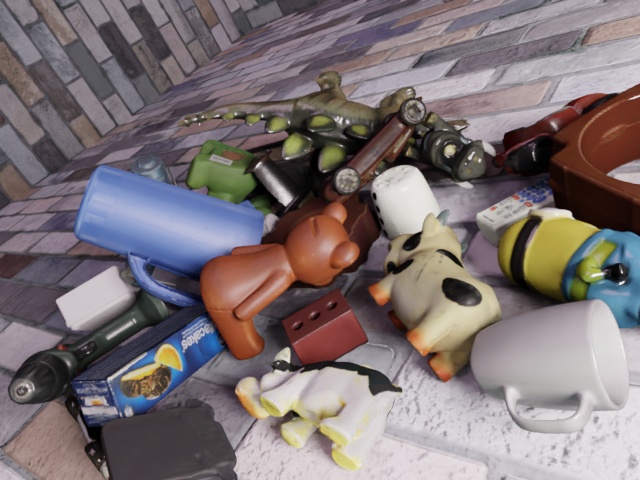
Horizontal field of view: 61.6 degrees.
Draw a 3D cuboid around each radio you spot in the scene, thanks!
[{"bbox_3d":[-0.075,-0.134,1.034,0.230,0.073,0.131,-9,34,33],"label":"radio"}]

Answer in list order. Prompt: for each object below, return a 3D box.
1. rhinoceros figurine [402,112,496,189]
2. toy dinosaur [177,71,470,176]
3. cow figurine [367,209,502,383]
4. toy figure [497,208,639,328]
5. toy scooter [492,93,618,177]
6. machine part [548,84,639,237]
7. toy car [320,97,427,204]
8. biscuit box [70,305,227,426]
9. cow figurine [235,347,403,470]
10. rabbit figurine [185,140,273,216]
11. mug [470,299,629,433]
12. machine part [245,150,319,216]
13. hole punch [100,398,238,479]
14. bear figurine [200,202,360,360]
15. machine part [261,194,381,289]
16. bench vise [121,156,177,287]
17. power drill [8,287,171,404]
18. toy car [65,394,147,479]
[{"bbox_3d":[0.181,-0.124,0.764,0.073,0.112,0.190,-57,9,13],"label":"rhinoceros figurine"},{"bbox_3d":[0.013,-0.197,0.896,0.472,0.104,0.199,4,38,3],"label":"toy dinosaur"},{"bbox_3d":[0.121,0.043,0.565,0.127,0.085,0.195,-36,26,1],"label":"cow figurine"},{"bbox_3d":[0.240,0.026,0.490,0.089,0.082,0.180,-32,31,-7],"label":"toy figure"},{"bbox_3d":[0.296,-0.126,0.687,0.184,0.075,0.135,-25,4,-12],"label":"toy scooter"},{"bbox_3d":[0.350,-0.071,0.521,0.201,0.087,0.201,-29,35,-7],"label":"machine part"},{"bbox_3d":[0.079,-0.123,0.758,0.202,0.053,0.089,-45,3,-11],"label":"toy car"},{"bbox_3d":[-0.189,0.141,0.640,0.063,0.059,0.202,-10,13,29],"label":"biscuit box"},{"bbox_3d":[-0.007,0.148,0.526,0.168,0.068,0.098,6,39,42],"label":"cow figurine"},{"bbox_3d":[-0.160,-0.073,0.957,0.159,0.170,0.121,11,30,-12],"label":"rabbit figurine"},{"bbox_3d":[0.177,0.105,0.430,0.107,0.080,0.109,-17,35,43],"label":"mug"},{"bbox_3d":[-0.056,-0.088,0.886,0.039,0.139,0.084,-35,18,49],"label":"machine part"},{"bbox_3d":[-0.145,0.229,0.522,0.116,0.092,0.142,-6,15,-26],"label":"hole punch"},{"bbox_3d":[-0.042,0.044,0.662,0.196,0.131,0.120,-21,44,0],"label":"bear figurine"},{"bbox_3d":[-0.002,-0.002,0.777,0.179,0.056,0.179,-21,29,12],"label":"machine part"},{"bbox_3d":[-0.279,-0.009,0.898,0.129,0.223,0.241,7,45,-4],"label":"bench vise"},{"bbox_3d":[-0.306,0.146,0.738,0.207,0.086,0.232,-40,5,-22],"label":"power drill"},{"bbox_3d":[-0.250,0.218,0.649,0.073,0.056,0.202,-35,30,-24],"label":"toy car"}]
